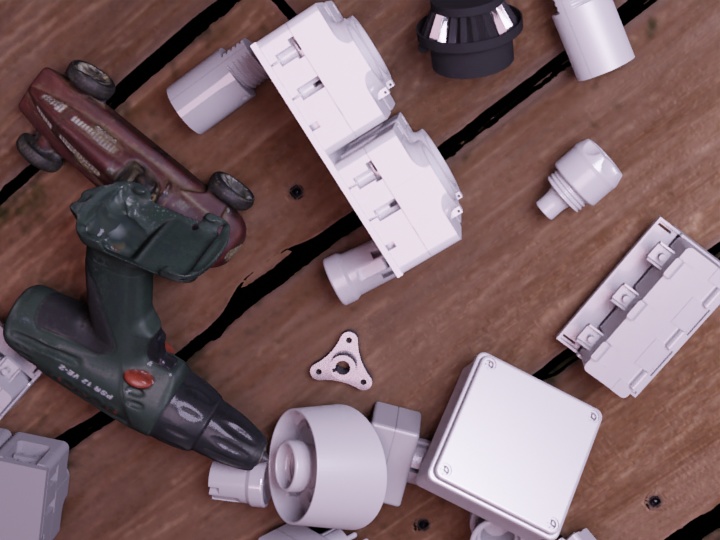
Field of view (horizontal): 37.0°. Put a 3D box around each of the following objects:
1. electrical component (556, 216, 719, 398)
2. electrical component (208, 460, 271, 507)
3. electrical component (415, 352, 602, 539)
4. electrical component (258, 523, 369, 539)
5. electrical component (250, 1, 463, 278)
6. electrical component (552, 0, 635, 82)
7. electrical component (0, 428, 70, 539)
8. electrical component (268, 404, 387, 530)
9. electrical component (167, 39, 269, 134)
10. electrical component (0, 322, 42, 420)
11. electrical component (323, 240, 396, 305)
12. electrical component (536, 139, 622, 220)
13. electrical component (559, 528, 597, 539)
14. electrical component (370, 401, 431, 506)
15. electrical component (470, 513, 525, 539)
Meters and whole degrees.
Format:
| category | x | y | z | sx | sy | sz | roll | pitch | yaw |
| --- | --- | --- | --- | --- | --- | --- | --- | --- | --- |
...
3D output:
| category | x | y | z | sx | sy | sz | roll | pitch | yaw |
| --- | --- | --- | --- | --- | --- | --- | --- | --- | --- |
| electrical component | 0.219 | 0.033 | 0.810 | 0.079 | 0.063 | 0.121 | 37 | 105 | -5 |
| electrical component | -0.098 | 0.174 | 0.890 | 0.046 | 0.040 | 0.040 | 3 | 105 | 10 |
| electrical component | 0.114 | 0.137 | 0.827 | 0.109 | 0.056 | 0.108 | 27 | 69 | -2 |
| electrical component | -0.029 | 0.237 | 0.888 | 0.076 | 0.083 | 0.047 | -22 | 105 | -29 |
| electrical component | 0.007 | -0.100 | 0.772 | 0.060 | 0.105 | 0.186 | -31 | 100 | 12 |
| electrical component | 0.161 | -0.181 | 0.768 | 0.043 | 0.043 | 0.081 | -23 | 102 | 11 |
| electrical component | -0.328 | 0.178 | 0.901 | 0.150 | 0.061 | 0.089 | 11 | 106 | 2 |
| electrical component | -0.030 | 0.155 | 0.850 | 0.064 | 0.099 | 0.099 | 5 | 108 | -29 |
| electrical component | -0.099 | -0.142 | 0.803 | 0.081 | 0.043 | 0.043 | -33 | 100 | 13 |
| electrical component | -0.327 | 0.068 | 0.870 | 0.121 | 0.063 | 0.078 | 42 | 105 | -6 |
| electrical component | 0.000 | 0.000 | 0.835 | 0.046 | 0.040 | 0.040 | -26 | 101 | 5 |
| electrical component | 0.160 | -0.064 | 0.800 | 0.062 | 0.043 | 0.043 | -42 | 97 | 16 |
| electrical component | 0.156 | 0.271 | 0.876 | 0.121 | 0.079 | 0.063 | -46 | 67 | 15 |
| electrical component | 0.040 | 0.152 | 0.867 | 0.077 | 0.047 | 0.065 | 14 | 106 | 1 |
| electrical component | 0.111 | 0.209 | 0.871 | 0.045 | 0.055 | 0.045 | 1 | 105 | 5 |
